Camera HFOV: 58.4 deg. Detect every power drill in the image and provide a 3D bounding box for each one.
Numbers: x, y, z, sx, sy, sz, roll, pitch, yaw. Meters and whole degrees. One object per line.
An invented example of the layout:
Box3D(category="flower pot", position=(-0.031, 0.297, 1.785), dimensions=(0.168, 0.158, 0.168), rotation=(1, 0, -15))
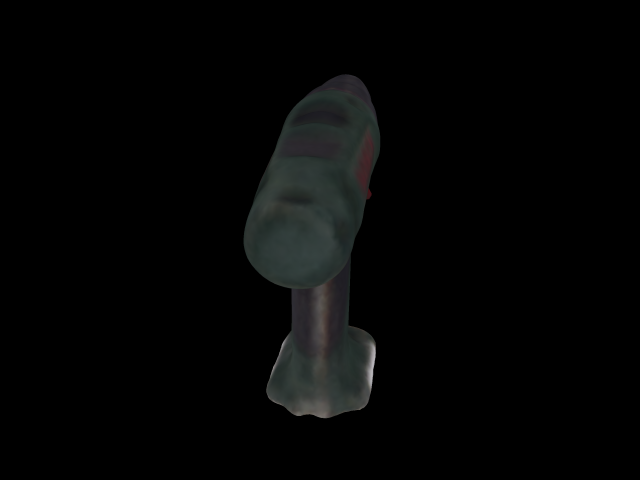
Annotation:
Box3D(category="power drill", position=(0.004, 0.001, 0.400), dimensions=(0.075, 0.208, 0.229), rotation=(3, 22, 7))
